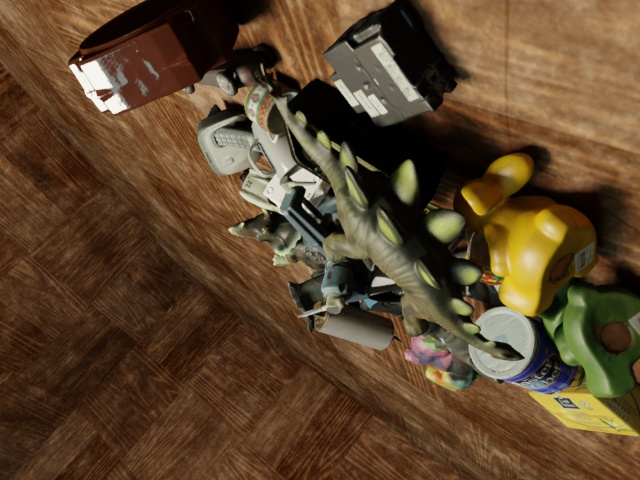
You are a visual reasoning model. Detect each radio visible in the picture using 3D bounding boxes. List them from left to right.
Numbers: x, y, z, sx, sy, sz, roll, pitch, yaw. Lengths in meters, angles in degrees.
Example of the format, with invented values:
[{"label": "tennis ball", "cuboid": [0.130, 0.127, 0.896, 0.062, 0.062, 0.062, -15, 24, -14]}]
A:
[{"label": "radio", "cuboid": [0.058, -0.116, 0.762, 0.230, 0.073, 0.131, 35, 160, 19]}]

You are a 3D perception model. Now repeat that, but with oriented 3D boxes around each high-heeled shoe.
[{"label": "high-heeled shoe", "cuboid": [0.196, 0.082, 0.826, 0.249, 0.145, 0.086, 30, 159, 35]}]

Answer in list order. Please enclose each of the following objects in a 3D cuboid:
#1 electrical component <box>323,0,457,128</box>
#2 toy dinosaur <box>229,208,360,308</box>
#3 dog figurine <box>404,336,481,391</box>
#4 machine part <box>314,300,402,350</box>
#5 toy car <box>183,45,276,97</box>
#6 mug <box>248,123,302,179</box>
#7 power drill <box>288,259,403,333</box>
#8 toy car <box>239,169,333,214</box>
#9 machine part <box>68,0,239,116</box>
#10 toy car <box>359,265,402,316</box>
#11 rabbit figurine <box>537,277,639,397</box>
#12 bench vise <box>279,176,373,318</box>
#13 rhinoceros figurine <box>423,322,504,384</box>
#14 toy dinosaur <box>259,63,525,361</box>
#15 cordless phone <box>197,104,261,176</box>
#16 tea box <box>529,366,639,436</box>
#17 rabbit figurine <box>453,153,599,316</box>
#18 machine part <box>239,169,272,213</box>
[{"label": "electrical component", "cuboid": [0.070, -0.190, 0.600, 0.114, 0.058, 0.134, 51, 160, -21]}, {"label": "toy dinosaur", "cuboid": [0.002, 0.044, 1.180, 0.405, 0.131, 0.192, 35, 162, -9]}, {"label": "dog figurine", "cuboid": [0.246, 0.197, 1.055, 0.192, 0.108, 0.219, 36, 158, 17]}, {"label": "machine part", "cuboid": [0.076, 0.187, 1.195, 0.243, 0.079, 0.079, 20, 169, -22]}, {"label": "toy car", "cuboid": [-0.149, -0.256, 0.827, 0.202, 0.089, 0.053, 17, 147, 48]}, {"label": "mug", "cuboid": [-0.073, -0.158, 0.890, 0.107, 0.109, 0.081, 55, 167, 3]}, {"label": "power drill", "cuboid": [0.053, 0.106, 1.083, 0.086, 0.207, 0.231, -103, -13, -63]}, {"label": "toy car", "cuboid": [-0.062, -0.081, 1.033, 0.202, 0.073, 0.056, 22, 176, 24]}, {"label": "machine part", "cuboid": [-0.219, -0.265, 0.723, 0.202, 0.201, 0.087, -16, 127, 14]}, {"label": "toy car", "cuboid": [0.136, 0.076, 0.994, 0.109, 0.103, 0.161, 10, 158, -12]}, {"label": "rabbit figurine", "cuboid": [0.328, 0.109, 0.688, 0.159, 0.121, 0.170, 43, 176, 6]}, {"label": "bench vise", "cuboid": [0.007, -0.004, 0.881, 0.129, 0.223, 0.240, -5, 141, 41]}, {"label": "rhinoceros figurine", "cuboid": [0.240, 0.163, 0.889, 0.190, 0.073, 0.112, 35, 172, -24]}, {"label": "toy dinosaur", "cuboid": [0.080, -0.022, 0.669, 0.471, 0.105, 0.198, 44, 159, 8]}, {"label": "cordless phone", "cuboid": [-0.126, -0.173, 1.009, 0.184, 0.089, 0.146, 14, 154, 16]}, {"label": "tea box", "cuboid": [0.434, 0.254, 0.869, 0.098, 0.068, 0.169, 40, 162, 2]}, {"label": "rabbit figurine", "cuboid": [0.214, -0.019, 0.623, 0.162, 0.122, 0.173, 49, 180, -43]}, {"label": "machine part", "cuboid": [-0.140, -0.105, 1.236, 0.084, 0.039, 0.138, 38, 165, 36]}]
